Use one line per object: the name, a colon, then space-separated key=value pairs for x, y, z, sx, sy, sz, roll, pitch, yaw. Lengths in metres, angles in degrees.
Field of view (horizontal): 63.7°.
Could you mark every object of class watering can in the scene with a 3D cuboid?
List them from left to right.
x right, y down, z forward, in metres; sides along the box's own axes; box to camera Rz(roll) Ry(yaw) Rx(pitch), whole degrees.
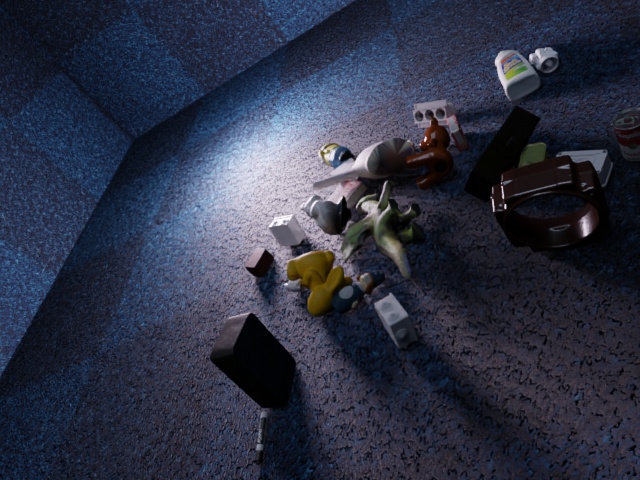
watering can: x=0.150 y=-0.228 z=1.582 sx=0.349 sy=0.103 sz=0.225 roll=-26 pitch=9 yaw=-10

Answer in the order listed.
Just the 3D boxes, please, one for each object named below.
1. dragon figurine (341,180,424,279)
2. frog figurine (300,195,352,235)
dragon figurine: x=0.152 y=-0.010 z=1.418 sx=0.239 sy=0.121 sz=0.421 roll=-38 pitch=28 yaw=35
frog figurine: x=0.005 y=-0.079 z=1.568 sx=0.159 sy=0.136 sz=0.123 roll=5 pitch=81 yaw=24
